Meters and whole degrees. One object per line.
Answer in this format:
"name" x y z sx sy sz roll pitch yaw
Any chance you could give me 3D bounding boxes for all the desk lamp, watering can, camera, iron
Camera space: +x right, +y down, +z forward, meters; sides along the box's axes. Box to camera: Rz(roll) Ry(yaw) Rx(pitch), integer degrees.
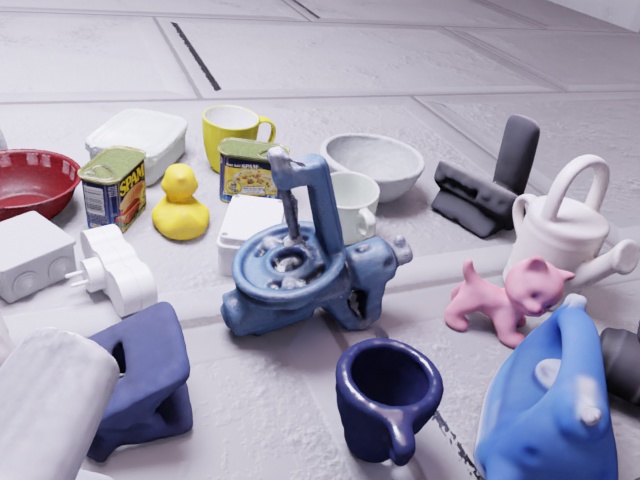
"desk lamp" -0.165 0.168 0.317 0.118 0.213 0.203 12 33 6
"watering can" 0.311 -0.012 0.713 0.172 0.194 0.101 31 40 31
"camera" 0.361 0.130 0.596 0.136 0.101 0.143 24 36 23
"iron" 0.224 0.127 0.532 0.118 0.141 0.259 16 34 12

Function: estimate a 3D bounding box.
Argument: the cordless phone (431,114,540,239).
"cordless phone" 0.251 -0.112 0.858 0.147 0.185 0.094 32 40 31

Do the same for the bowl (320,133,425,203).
"bowl" 0.078 -0.105 0.909 0.167 0.075 0.167 6 33 -4

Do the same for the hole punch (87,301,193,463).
"hole punch" -0.166 0.119 0.502 0.101 0.091 0.108 -7 36 -22

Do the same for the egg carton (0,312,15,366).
"egg carton" -0.343 0.095 0.518 0.107 0.069 0.149 -19 42 -35

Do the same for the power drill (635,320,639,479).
"power drill" 0.327 0.164 0.438 0.229 0.208 0.076 15 34 10

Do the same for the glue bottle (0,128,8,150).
"glue bottle" -0.482 -0.168 0.788 0.078 0.173 0.037 -16 40 -32

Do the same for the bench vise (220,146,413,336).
"bench vise" -0.002 -0.004 0.606 0.208 0.220 0.121 -18 41 -34

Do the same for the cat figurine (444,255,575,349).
"cat figurine" 0.219 0.056 0.659 0.127 0.118 0.067 15 34 11

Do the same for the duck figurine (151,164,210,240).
"duck figurine" -0.187 -0.058 0.768 0.078 0.086 0.104 -5 36 -19

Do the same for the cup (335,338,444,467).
"cup" 0.055 0.157 0.491 0.092 0.095 0.117 2 34 -9
